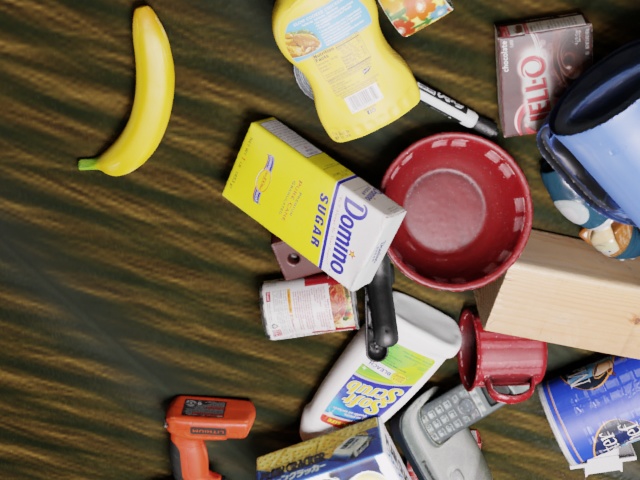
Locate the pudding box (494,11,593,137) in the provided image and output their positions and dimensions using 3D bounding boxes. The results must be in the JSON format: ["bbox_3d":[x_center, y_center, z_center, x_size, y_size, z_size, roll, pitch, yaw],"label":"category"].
[{"bbox_3d":[0.219,-0.161,1.046,0.090,0.039,0.113,-8,122,4],"label":"pudding box"}]

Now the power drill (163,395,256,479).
[{"bbox_3d":[-0.120,0.284,1.292,0.184,0.057,0.188,4,113,-2],"label":"power drill"}]

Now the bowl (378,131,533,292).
[{"bbox_3d":[0.133,-0.029,1.096,0.162,0.055,0.162,0,92,-4],"label":"bowl"}]

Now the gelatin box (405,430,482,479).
[{"bbox_3d":[0.152,0.271,1.322,0.089,0.030,0.073,2,122,-2],"label":"gelatin box"}]

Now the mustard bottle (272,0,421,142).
[{"bbox_3d":[0.011,-0.188,0.972,0.096,0.058,0.191,-25,119,12],"label":"mustard bottle"}]

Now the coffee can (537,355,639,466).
[{"bbox_3d":[0.336,0.188,1.230,0.140,0.103,0.102,-25,119,14],"label":"coffee can"}]

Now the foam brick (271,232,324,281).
[{"bbox_3d":[-0.007,0.001,1.137,0.078,0.051,0.053,-16,121,9],"label":"foam brick"}]

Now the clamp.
[{"bbox_3d":[0.060,0.042,1.107,0.039,0.120,0.171,-4,85,-9],"label":"clamp"}]

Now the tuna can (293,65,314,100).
[{"bbox_3d":[0.016,-0.174,1.037,0.086,0.033,0.086,0,122,-1],"label":"tuna can"}]

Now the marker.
[{"bbox_3d":[0.128,-0.134,1.073,0.121,0.020,0.020,26,118,-16],"label":"marker"}]

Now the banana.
[{"bbox_3d":[-0.181,-0.134,1.057,0.069,0.037,0.198,20,120,-14],"label":"banana"}]

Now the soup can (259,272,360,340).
[{"bbox_3d":[-0.011,0.071,1.171,0.102,0.068,0.068,-8,122,5],"label":"soup can"}]

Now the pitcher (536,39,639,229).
[{"bbox_3d":[0.328,-0.059,1.003,0.145,0.149,0.242,-40,109,7],"label":"pitcher"}]

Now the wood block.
[{"bbox_3d":[0.281,0.058,1.155,0.206,0.090,0.091,12,120,-8],"label":"wood block"}]

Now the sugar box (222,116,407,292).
[{"bbox_3d":[-0.009,-0.037,1.062,0.176,0.048,0.093,37,121,22],"label":"sugar box"}]

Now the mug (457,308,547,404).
[{"bbox_3d":[0.205,0.131,1.188,0.081,0.117,0.093,0,134,-7],"label":"mug"}]

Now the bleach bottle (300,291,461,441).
[{"bbox_3d":[0.056,0.177,1.243,0.102,0.068,0.251,27,120,-10],"label":"bleach bottle"}]
